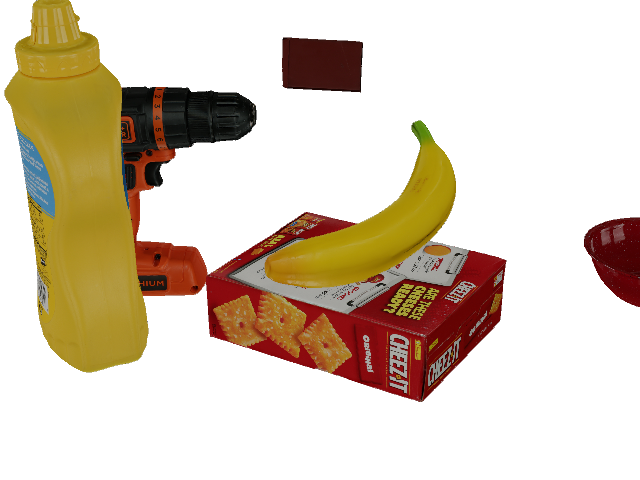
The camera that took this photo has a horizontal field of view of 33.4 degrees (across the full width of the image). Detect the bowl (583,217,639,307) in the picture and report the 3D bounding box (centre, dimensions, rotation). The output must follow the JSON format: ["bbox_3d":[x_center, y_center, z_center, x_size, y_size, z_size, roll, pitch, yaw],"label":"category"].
[{"bbox_3d":[0.366,0.031,1.160,0.162,0.055,0.162,0,26,0],"label":"bowl"}]

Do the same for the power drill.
[{"bbox_3d":[-0.143,-0.044,0.926,0.184,0.188,0.057,0,28,4],"label":"power drill"}]

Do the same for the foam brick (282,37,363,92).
[{"bbox_3d":[0.001,-0.180,1.092,0.078,0.051,0.053,2,11,-8],"label":"foam brick"}]

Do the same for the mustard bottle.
[{"bbox_3d":[-0.131,-0.033,0.566,0.058,0.192,0.096,-12,30,-19],"label":"mustard bottle"}]

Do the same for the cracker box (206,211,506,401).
[{"bbox_3d":[0.032,0.052,0.941,0.214,0.072,0.163,14,29,29],"label":"cracker box"}]

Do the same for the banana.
[{"bbox_3d":[0.043,-0.014,0.750,0.070,0.037,0.197,31,48,19],"label":"banana"}]
